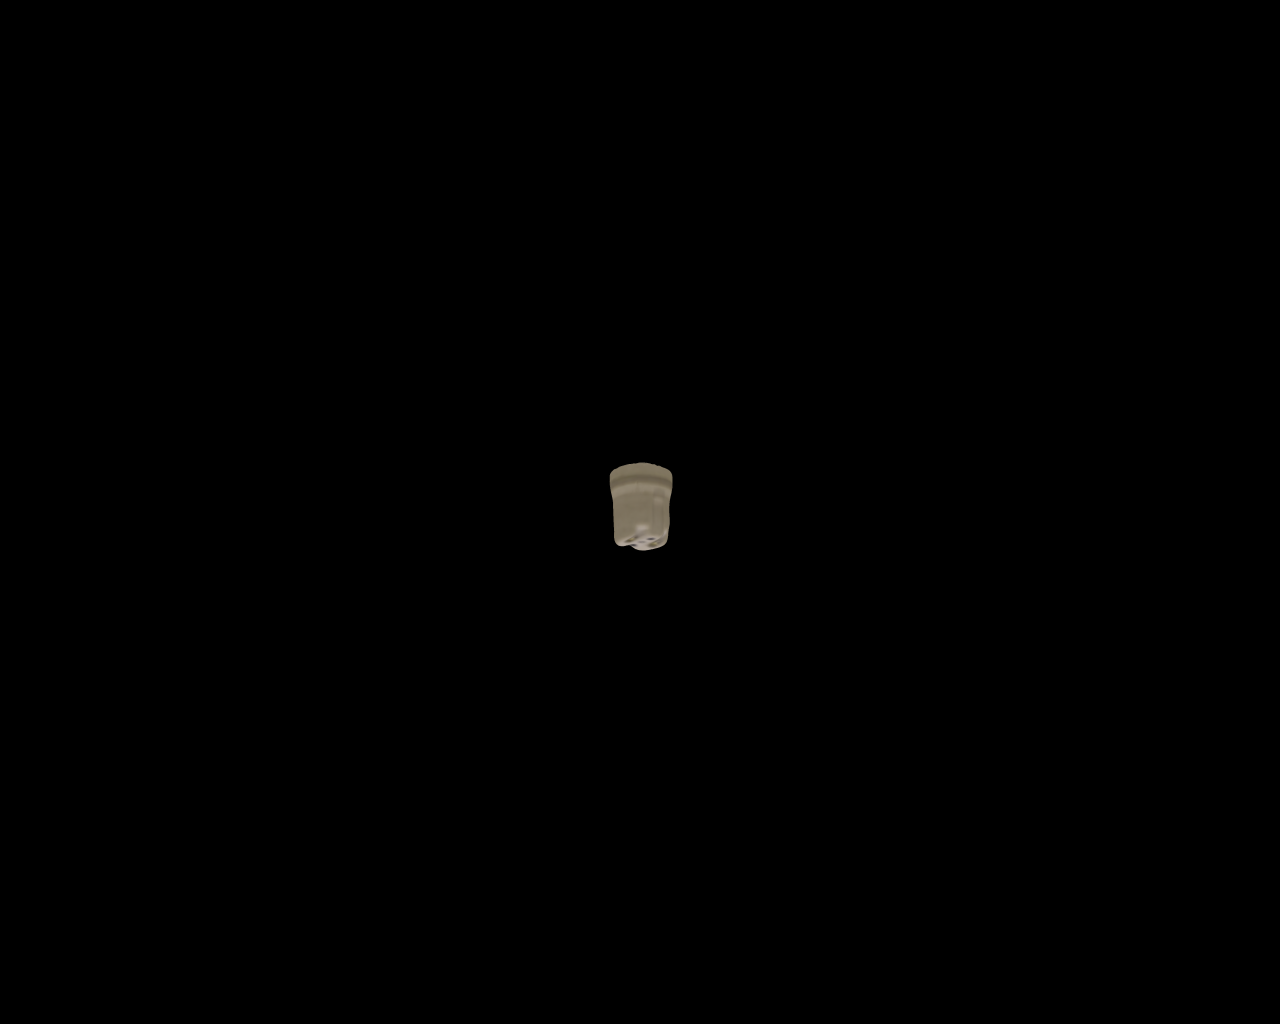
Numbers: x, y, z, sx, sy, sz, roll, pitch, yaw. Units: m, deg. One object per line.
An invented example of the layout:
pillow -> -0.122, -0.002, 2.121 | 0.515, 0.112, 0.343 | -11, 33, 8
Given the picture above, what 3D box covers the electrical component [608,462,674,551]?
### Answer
electrical component -> 0.001, -0.003, 0.650 | 0.040, 0.046, 0.040 | 0, -16, 0
